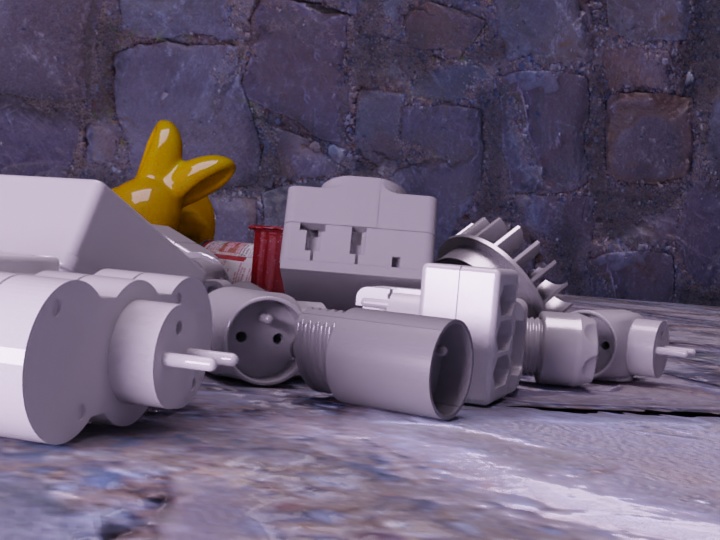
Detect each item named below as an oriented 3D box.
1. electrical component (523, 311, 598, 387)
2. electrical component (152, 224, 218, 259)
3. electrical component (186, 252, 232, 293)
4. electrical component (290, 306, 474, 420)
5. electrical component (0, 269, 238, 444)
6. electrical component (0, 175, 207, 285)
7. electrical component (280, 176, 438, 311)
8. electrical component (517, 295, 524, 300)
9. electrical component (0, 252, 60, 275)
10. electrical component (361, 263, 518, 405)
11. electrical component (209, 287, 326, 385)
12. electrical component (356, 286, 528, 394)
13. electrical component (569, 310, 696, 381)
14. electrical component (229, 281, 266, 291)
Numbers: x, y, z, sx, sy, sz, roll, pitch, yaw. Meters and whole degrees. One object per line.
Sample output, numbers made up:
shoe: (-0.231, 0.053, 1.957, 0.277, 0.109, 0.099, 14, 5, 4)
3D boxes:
electrical component: (0.106, 0.045, 0.630, 0.062, 0.043, 0.043, 4, 1, 1)
electrical component: (-0.152, 0.005, 0.851, 0.061, 0.061, 0.096, 31, 2, 3)
electrical component: (-0.125, 0.016, 0.769, 0.078, 0.058, 0.057, 5, 4, 13)
electrical component: (0.005, 0.039, 0.478, 0.081, 0.043, 0.043, 5, 1, 31)
electrical component: (-0.081, 0.029, 0.378, 0.074, 0.052, 0.138, 5, 2, 15)
electrical component: (-0.156, -0.001, 0.569, 0.109, 0.056, 0.108, 5, -24, 28)
electrical component: (0.000, 0.000, 0.698, 0.089, 0.061, 0.150, 5, -21, 2)
electrical component: (0.075, 0.037, 0.677, 0.047, 0.055, 0.055, 10, 3, 28)
electrical component: (-0.177, 0.018, 0.376, 0.109, 0.056, 0.109, 5, 1, 15)
electrical component: (0.036, 0.029, 0.544, 0.077, 0.065, 0.047, 5, 1, 20)
electrical component: (-0.041, 0.034, 0.557, 0.079, 0.043, 0.077, 5, 1, -21)
electrical component: (0.046, 0.037, 0.596, 0.089, 0.050, 0.056, 5, 1, 11)
electrical component: (0.174, 0.049, 0.693, 0.079, 0.044, 0.077, 5, 1, 31)
electrical component: (-0.051, 0.033, 0.639, 0.065, 0.044, 0.044, 12, 5, 41)
